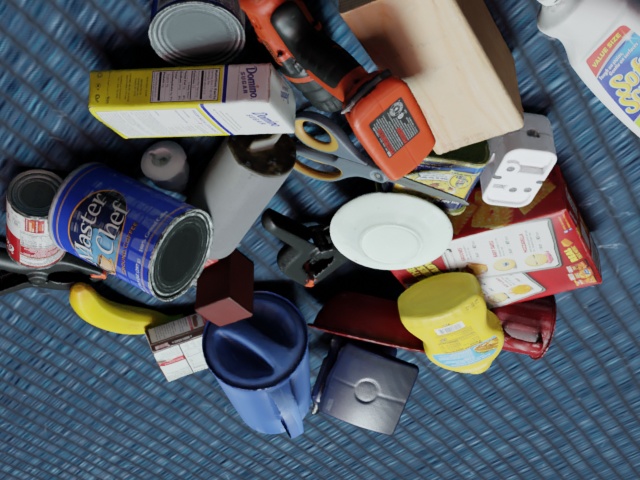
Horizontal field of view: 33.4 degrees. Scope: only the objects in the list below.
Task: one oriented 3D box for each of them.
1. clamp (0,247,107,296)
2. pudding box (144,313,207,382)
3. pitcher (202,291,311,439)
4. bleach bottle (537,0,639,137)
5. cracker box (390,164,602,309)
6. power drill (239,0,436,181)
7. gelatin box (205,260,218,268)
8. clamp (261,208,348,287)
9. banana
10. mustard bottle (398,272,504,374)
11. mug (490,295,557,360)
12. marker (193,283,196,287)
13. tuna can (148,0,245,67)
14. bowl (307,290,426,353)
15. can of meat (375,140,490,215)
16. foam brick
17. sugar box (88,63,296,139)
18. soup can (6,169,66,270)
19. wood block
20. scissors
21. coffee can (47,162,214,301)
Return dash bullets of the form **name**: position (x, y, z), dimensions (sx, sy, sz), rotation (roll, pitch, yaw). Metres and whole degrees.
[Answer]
- **clamp**: position (-0.345, 0.031, 1.279), dimensions (0.171, 0.039, 0.120), rotation (-8, 156, 1)
- **pudding box**: position (-0.177, 0.142, 1.426), dimensions (0.090, 0.039, 0.113), rotation (-20, 154, -5)
- **pitcher**: position (-0.069, 0.183, 1.412), dimensions (0.145, 0.149, 0.243), rotation (14, 155, 11)
- **bleach bottle**: position (0.275, -0.168, 0.977), dimensions (0.250, 0.068, 0.103), rotation (28, 137, -33)
- **cracker box**: position (0.198, 0.008, 1.230), dimensions (0.214, 0.072, 0.164), rotation (-15, 143, 22)
- **power drill**: position (0.018, -0.133, 0.924), dimensions (0.057, 0.188, 0.184), rotation (-44, 144, -1)
- **gelatin box**: position (-0.176, 0.011, 1.262), dimensions (0.073, 0.030, 0.089), rotation (-27, 138, 33)
- **clamp**: position (-0.008, 0.001, 1.219), dimensions (0.164, 0.036, 0.210), rotation (-9, 156, -23)
- **banana**: position (-0.259, 0.088, 1.351), dimensions (0.070, 0.037, 0.197), rotation (-34, 151, 22)
- **mustard bottle**: position (0.166, 0.110, 1.266), dimensions (0.096, 0.058, 0.191), rotation (-20, 142, 13)
- **mug**: position (0.244, 0.106, 1.344), dimensions (0.081, 0.117, 0.093), rotation (11, 117, -9)
- **marker**: position (-0.187, 0.042, 1.318), dimensions (0.121, 0.020, 0.020), rotation (13, 144, -19)
- **tuna can**: position (-0.109, -0.193, 0.954), dimensions (0.086, 0.034, 0.086), rotation (-1, 146, -1)
- **bowl**: position (0.068, 0.099, 1.342), dimensions (0.162, 0.055, 0.162), rotation (12, 177, 0)
- **can of meat**: position (0.117, -0.076, 1.115), dimensions (0.102, 0.057, 0.084), rotation (7, 144, -12)
- **foam brick**: position (-0.114, 0.056, 1.289), dimensions (0.053, 0.078, 0.051), rotation (-19, 141, 25)
- **sugar box**: position (-0.118, -0.129, 0.998), dimensions (0.176, 0.048, 0.093), rotation (-2, 168, 13)
- **soup can**: position (-0.311, -0.022, 1.176), dimensions (0.068, 0.068, 0.102), rotation (7, 145, -11)
- **wood block**: position (0.100, -0.177, 0.932), dimensions (0.090, 0.091, 0.206), rotation (-17, 143, 22)
- **scissors**: position (0.050, -0.083, 1.074), dimensions (0.202, 0.016, 0.096), rotation (10, 140, 27)
- **coffee can**: position (-0.197, -0.010, 1.112), dimensions (0.140, 0.102, 0.103), rotation (24, 155, 25)
